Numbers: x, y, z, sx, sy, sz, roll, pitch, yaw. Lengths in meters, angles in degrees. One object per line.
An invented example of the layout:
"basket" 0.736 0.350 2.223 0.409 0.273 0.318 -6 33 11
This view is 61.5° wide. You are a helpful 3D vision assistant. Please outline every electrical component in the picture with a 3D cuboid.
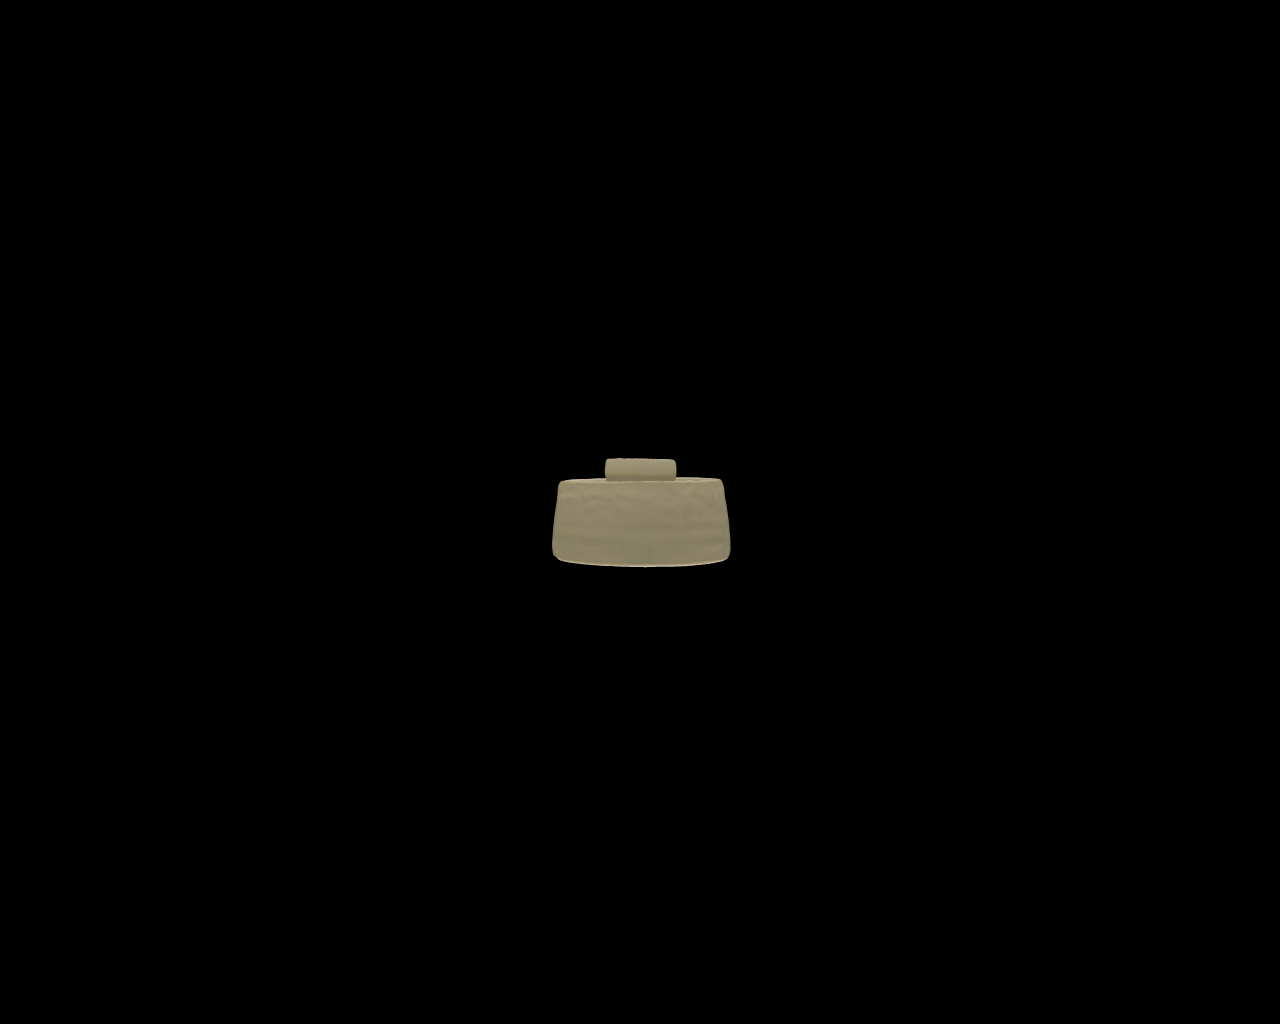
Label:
"electrical component" 0.001 -0.003 0.650 0.108 0.060 0.108 0 4 0
